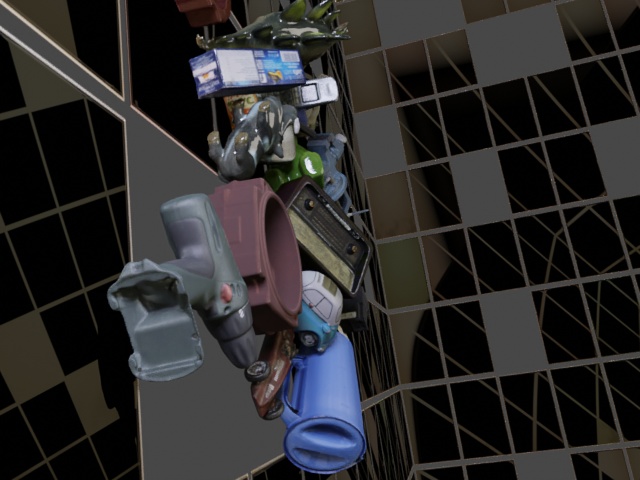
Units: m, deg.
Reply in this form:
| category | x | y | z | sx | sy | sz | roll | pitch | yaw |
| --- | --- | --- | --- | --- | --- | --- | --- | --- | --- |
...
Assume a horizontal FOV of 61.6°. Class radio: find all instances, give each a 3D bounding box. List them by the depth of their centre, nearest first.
| category | x | y | z | sx | sy | sz | roll | pitch | yaw |
| --- | --- | --- | --- | --- | --- | --- | --- | --- | --- |
| radio | -0.002 | -0.003 | 0.999 | 0.229 | 0.073 | 0.131 | 46 | 54 | -29 |

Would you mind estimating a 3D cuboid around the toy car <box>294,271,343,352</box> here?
| category | x | y | z | sx | sy | sz | roll | pitch | yaw |
| --- | --- | --- | --- | --- | --- | --- | --- | --- | --- |
| toy car | -0.014 | 0.109 | 0.957 | 0.161 | 0.103 | 0.109 | 50 | 19 | -12 |

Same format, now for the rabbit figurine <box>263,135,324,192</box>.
| category | x | y | z | sx | sy | sz | roll | pitch | yaw |
| --- | --- | --- | --- | --- | --- | --- | --- | --- | --- |
| rabbit figurine | -0.054 | -0.167 | 1.098 | 0.170 | 0.121 | 0.159 | 66 | 15 | 15 |

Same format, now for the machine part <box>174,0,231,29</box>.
| category | x | y | z | sx | sy | sz | roll | pitch | yaw |
| --- | --- | --- | --- | --- | --- | --- | --- | --- | --- |
| machine part | -0.188 | -0.408 | 0.807 | 0.179 | 0.056 | 0.179 | -11 | 91 | -80 |

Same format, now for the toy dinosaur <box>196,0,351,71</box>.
| category | x | y | z | sx | sy | sz | roll | pitch | yaw |
| --- | --- | --- | --- | --- | --- | --- | --- | --- | --- |
| toy dinosaur | -0.072 | -0.371 | 0.990 | 0.471 | 0.199 | 0.105 | -34 | 104 | -43 |

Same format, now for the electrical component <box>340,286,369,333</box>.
| category | x | y | z | sx | sy | sz | roll | pitch | yaw |
| --- | --- | --- | --- | --- | --- | --- | --- | --- | --- |
| electrical component | 0.060 | 0.168 | 1.329 | 0.134 | 0.115 | 0.058 | -86 | 163 | -48 |

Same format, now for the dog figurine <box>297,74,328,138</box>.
| category | x | y | z | sx | sy | sz | roll | pitch | yaw |
| --- | --- | --- | --- | --- | --- | --- | --- | --- | --- |
| dog figurine | -0.061 | -0.294 | 1.279 | 0.172 | 0.121 | 0.190 | -40 | 156 | -31 |

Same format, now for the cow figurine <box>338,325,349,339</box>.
| category | x | y | z | sx | sy | sz | roll | pitch | yaw |
| --- | --- | --- | --- | --- | --- | --- | --- | --- | --- |
| cow figurine | 0.023 | 0.251 | 1.183 | 0.167 | 0.068 | 0.098 | -91 | 160 | -55 |

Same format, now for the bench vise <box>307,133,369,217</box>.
| category | x | y | z | sx | sy | sz | roll | pitch | yaw |
| --- | --- | --- | --- | --- | --- | --- | --- | --- | --- |
| bench vise | 0.029 | -0.153 | 1.396 | 0.240 | 0.129 | 0.224 | 56 | 39 | -40 |

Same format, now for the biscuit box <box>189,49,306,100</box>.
| category | x | y | z | sx | sy | sz | roll | pitch | yaw |
| --- | --- | --- | --- | --- | --- | --- | --- | --- | --- |
| biscuit box | -0.107 | -0.264 | 0.847 | 0.202 | 0.063 | 0.059 | -25 | 104 | -51 |

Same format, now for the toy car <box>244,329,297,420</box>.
| category | x | y | z | sx | sy | sz | roll | pitch | yaw |
| --- | --- | --- | --- | --- | --- | --- | --- | --- | --- |
| toy car | -0.069 | 0.187 | 0.831 | 0.202 | 0.053 | 0.089 | -80 | 159 | -65 |

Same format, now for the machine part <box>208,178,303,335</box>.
| category | x | y | z | sx | sy | sz | roll | pitch | yaw |
| --- | --- | --- | --- | --- | --- | --- | --- | --- | --- |
| machine part | -0.090 | 0.027 | 0.791 | 0.201 | 0.087 | 0.201 | 61 | 21 | -62 |

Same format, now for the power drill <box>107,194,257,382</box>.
| category | x | y | z | sx | sy | sz | roll | pitch | yaw |
| --- | --- | --- | --- | --- | --- | --- | --- | --- | --- |
| power drill | -0.128 | 0.070 | 0.576 | 0.207 | 0.086 | 0.231 | -47 | 124 | -72 |

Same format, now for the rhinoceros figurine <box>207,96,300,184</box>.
| category | x | y | z | sx | sy | sz | roll | pitch | yaw |
| --- | --- | --- | --- | --- | --- | --- | --- | --- | --- |
| rhinoceros figurine | -0.094 | -0.161 | 0.839 | 0.190 | 0.073 | 0.111 | -58 | 141 | -39 |

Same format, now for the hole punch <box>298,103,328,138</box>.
| category | x | y | z | sx | sy | sz | roll | pitch | yaw |
| --- | --- | --- | --- | --- | --- | --- | --- | --- | --- |
| hole punch | -0.057 | -0.279 | 1.098 | 0.142 | 0.116 | 0.092 | 15 | 101 | -57 |

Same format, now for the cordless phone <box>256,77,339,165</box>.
| category | x | y | z | sx | sy | sz | roll | pitch | yaw |
| --- | --- | --- | --- | --- | --- | --- | --- | --- | --- |
| cordless phone | -0.050 | -0.217 | 0.980 | 0.088 | 0.184 | 0.146 | 39 | 41 | -80 |
